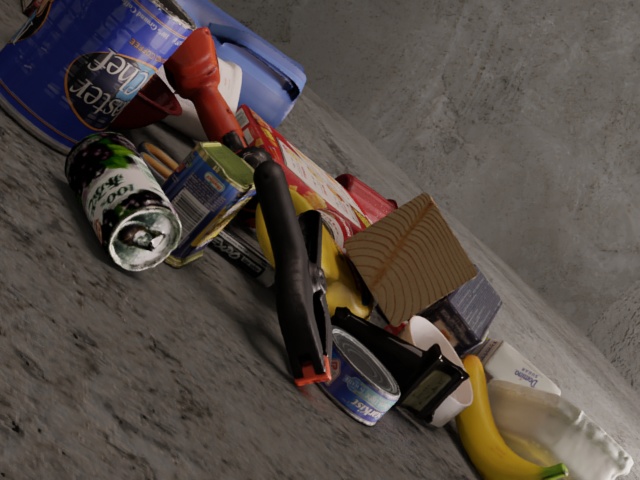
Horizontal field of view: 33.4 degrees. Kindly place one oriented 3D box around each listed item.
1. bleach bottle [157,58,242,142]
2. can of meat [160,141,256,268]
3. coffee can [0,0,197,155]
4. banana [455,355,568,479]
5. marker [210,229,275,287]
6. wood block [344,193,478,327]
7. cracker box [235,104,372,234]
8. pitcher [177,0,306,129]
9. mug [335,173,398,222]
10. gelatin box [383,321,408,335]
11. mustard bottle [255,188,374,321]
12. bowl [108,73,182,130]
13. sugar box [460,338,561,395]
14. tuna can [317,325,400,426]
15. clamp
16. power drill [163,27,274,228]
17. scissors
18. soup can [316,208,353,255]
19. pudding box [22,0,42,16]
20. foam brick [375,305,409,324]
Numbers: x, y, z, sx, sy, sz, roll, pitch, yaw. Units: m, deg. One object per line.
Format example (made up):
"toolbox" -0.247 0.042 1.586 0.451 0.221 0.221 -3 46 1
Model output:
"bleach bottle" -0.187 -0.196 1.154 0.068 0.102 0.250 -3 -20 34
"can of meat" -0.096 -0.031 0.847 0.057 0.084 0.102 44 10 1
"coffee can" -0.181 -0.150 0.839 0.102 0.140 0.103 42 10 -9
"banana" 0.170 0.189 1.039 0.037 0.069 0.198 49 3 -35
"marker" -0.086 0.001 0.945 0.121 0.020 0.020 39 11 -27
"wood block" 0.090 0.019 1.035 0.090 0.091 0.206 59 5 5
"cracker box" -0.022 -0.047 1.260 0.213 0.072 0.164 39 12 -31
"pitcher" -0.142 -0.254 1.464 0.242 0.149 0.145 34 24 -30
"mug" 0.043 -0.027 1.430 0.081 0.093 0.117 34 49 -24
"gelatin box" 0.116 0.131 1.182 0.089 0.030 0.073 35 14 -41
"mustard bottle" 0.006 0.034 1.009 0.191 0.058 0.096 51 10 -53
"bowl" -0.208 -0.154 1.003 0.162 0.055 0.162 42 10 -9
"sugar box" 0.205 0.154 1.244 0.093 0.048 0.176 41 -11 -8
"tuna can" 0.026 0.111 0.887 0.086 0.034 0.086 42 10 -9
"clamp" -0.019 0.024 0.832 0.120 0.039 0.171 47 29 -53
"power drill" -0.093 -0.109 1.039 0.184 0.057 0.188 105 -39 -77
"scissors" -0.106 -0.034 1.024 0.201 0.016 0.096 36 12 -39
"soup can" -0.007 0.001 1.121 0.068 0.068 0.102 45 10 7
"pudding box" -0.282 -0.253 1.172 0.090 0.039 0.113 38 12 -32
"foam brick" 0.114 0.089 1.288 0.051 0.053 0.078 50 13 32
